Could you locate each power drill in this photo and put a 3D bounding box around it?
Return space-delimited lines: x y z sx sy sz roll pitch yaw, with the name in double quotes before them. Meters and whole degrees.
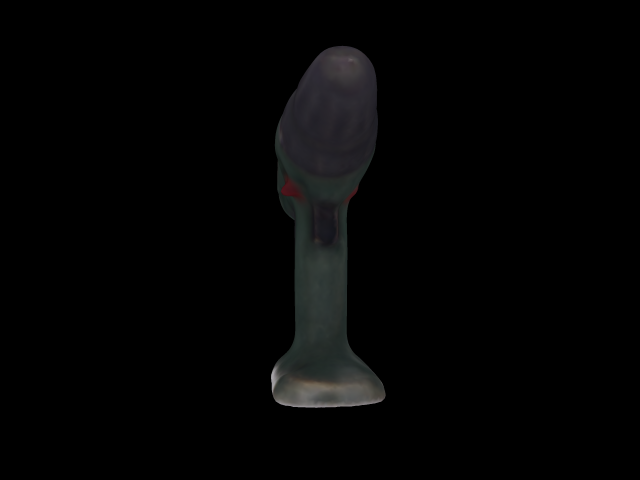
"power drill" 0.004 0.001 0.400 0.075 0.208 0.229 0 0 -7
